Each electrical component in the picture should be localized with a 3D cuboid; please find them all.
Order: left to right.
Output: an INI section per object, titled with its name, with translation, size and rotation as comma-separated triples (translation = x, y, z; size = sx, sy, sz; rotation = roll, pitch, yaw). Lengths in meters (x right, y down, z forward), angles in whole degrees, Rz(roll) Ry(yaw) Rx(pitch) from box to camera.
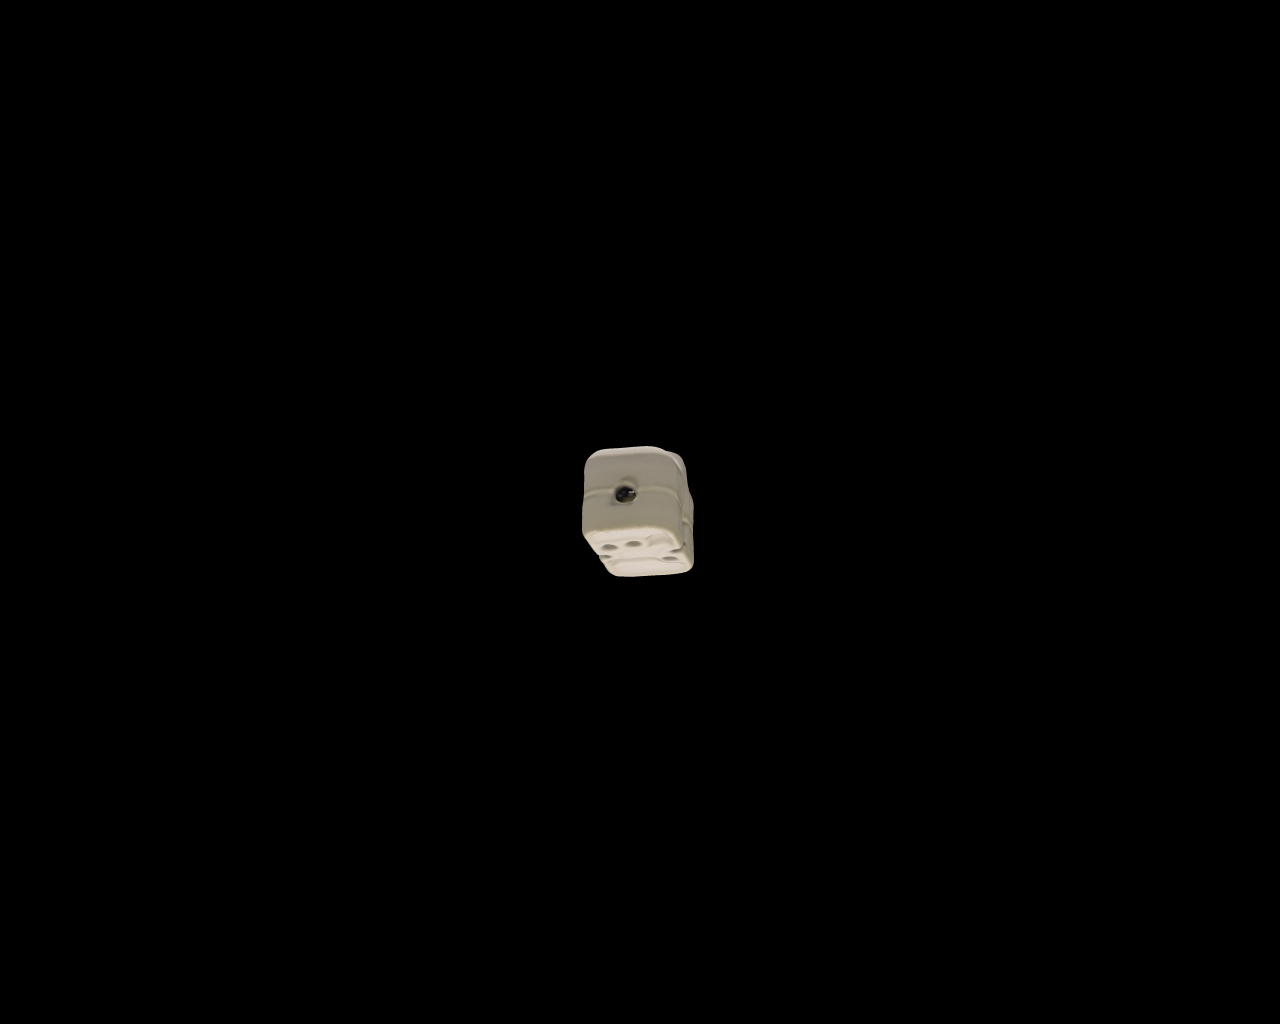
[electrical component]
translation = 0.001, -0.003, 0.650
size = 0.054, 0.059, 0.095
rotation = -4, -20, 11
